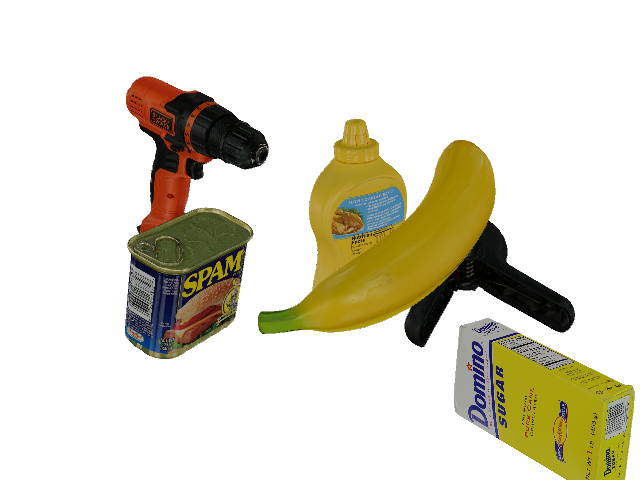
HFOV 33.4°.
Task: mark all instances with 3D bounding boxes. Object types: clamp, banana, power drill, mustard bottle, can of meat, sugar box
[{"bbox_3d":[0.118,0.022,0.801,0.120,0.039,0.171,4,35,-3],"label":"clamp"},{"bbox_3d":[0.051,-0.005,0.572,0.070,0.037,0.197,19,41,33],"label":"banana"},{"bbox_3d":[-0.127,-0.060,1.096,0.185,0.188,0.057,30,38,34],"label":"power drill"},{"bbox_3d":[0.036,-0.018,0.987,0.096,0.192,0.058,-15,26,-26],"label":"mustard bottle"},{"bbox_3d":[-0.104,0.033,0.826,0.057,0.084,0.101,27,33,26],"label":"can of meat"},{"bbox_3d":[0.191,0.142,0.943,0.048,0.093,0.176,-12,22,-36],"label":"sugar box"}]
